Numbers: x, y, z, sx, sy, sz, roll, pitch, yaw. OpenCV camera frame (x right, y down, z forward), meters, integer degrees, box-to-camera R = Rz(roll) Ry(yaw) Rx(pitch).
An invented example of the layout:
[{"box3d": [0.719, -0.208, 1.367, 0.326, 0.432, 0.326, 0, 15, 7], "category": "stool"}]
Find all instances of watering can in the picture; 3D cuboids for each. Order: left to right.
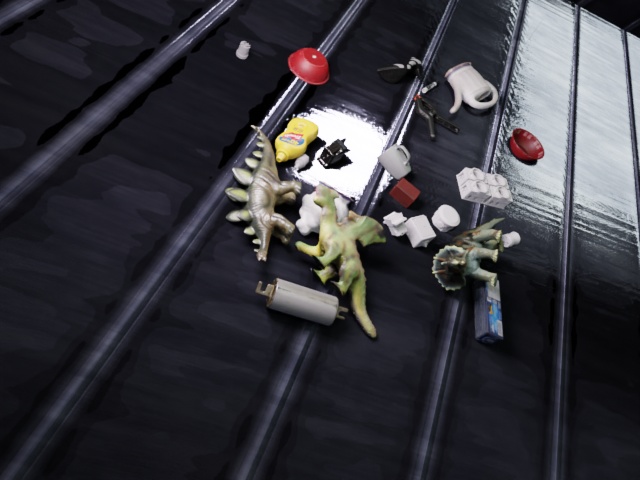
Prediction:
[{"box3d": [0.598, -0.624, 2.121, 0.351, 0.227, 0.102, -21, -20, -36], "category": "watering can"}]

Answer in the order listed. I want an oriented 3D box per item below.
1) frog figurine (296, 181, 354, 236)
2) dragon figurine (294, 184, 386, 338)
[{"box3d": [0.004, -0.074, 1.469, 0.136, 0.160, 0.123, 36, -4, -13], "category": "frog figurine"}, {"box3d": [0.091, 0.033, 1.381, 0.246, 0.408, 0.121, -40, 9, -23], "category": "dragon figurine"}]
